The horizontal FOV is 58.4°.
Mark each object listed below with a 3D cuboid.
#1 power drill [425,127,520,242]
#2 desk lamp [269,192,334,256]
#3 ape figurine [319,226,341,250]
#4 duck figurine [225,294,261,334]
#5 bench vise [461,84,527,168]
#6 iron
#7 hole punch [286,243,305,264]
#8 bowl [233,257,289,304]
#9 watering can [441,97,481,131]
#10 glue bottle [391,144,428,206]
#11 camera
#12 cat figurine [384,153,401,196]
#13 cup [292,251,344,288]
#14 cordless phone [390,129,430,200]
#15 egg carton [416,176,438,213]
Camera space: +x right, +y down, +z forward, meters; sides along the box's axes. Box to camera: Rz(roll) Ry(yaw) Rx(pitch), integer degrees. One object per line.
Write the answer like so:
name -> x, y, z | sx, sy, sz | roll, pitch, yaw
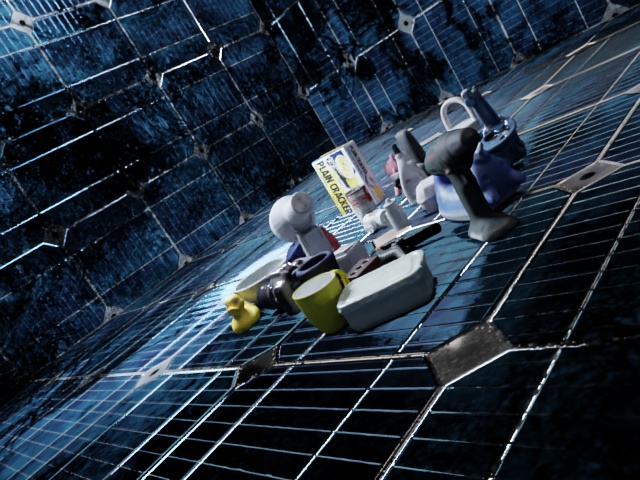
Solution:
power drill -> 0.267, -0.104, 1.026 | 0.075, 0.208, 0.229 | -33, 11, -4
desk lamp -> -0.026, -0.022, 1.435 | 0.118, 0.214, 0.202 | -36, 12, -18
ape figurine -> 0.014, 0.005, 1.525 | 0.077, 0.092, 0.076 | -20, 17, 46
duck figurine -> -0.195, 0.169, 1.394 | 0.077, 0.086, 0.104 | -28, 12, 16
bench vise -> 0.395, -0.267, 1.354 | 0.121, 0.220, 0.207 | -28, 12, 19
iron -> 0.298, -0.125, 1.205 | 0.119, 0.141, 0.257 | -36, 12, -20
hole punch -> -0.057, 0.024, 1.636 | 0.101, 0.091, 0.108 | -32, 11, 0
bowl -> -0.140, 0.117, 1.499 | 0.167, 0.075, 0.167 | -30, 11, 7
watering can -> 0.391, -0.292, 1.538 | 0.100, 0.194, 0.173 | -26, 13, 27
glue bottle -> 0.237, -0.180, 1.520 | 0.078, 0.173, 0.037 | -26, 13, 26
camera -> -0.078, 0.103, 1.329 | 0.136, 0.101, 0.143 | -21, 16, 43
cat figurine -> 0.240, -0.212, 1.792 | 0.067, 0.118, 0.128 | -29, 12, 14
cup -> 0.000, 0.087, 1.205 | 0.117, 0.095, 0.092 | -23, 15, 38
cordless phone -> 0.251, -0.220, 1.623 | 0.147, 0.185, 0.094 | -18, 18, 49
egg carton -> 0.304, -0.129, 1.390 | 0.150, 0.069, 0.107 | -29, 12, 14
